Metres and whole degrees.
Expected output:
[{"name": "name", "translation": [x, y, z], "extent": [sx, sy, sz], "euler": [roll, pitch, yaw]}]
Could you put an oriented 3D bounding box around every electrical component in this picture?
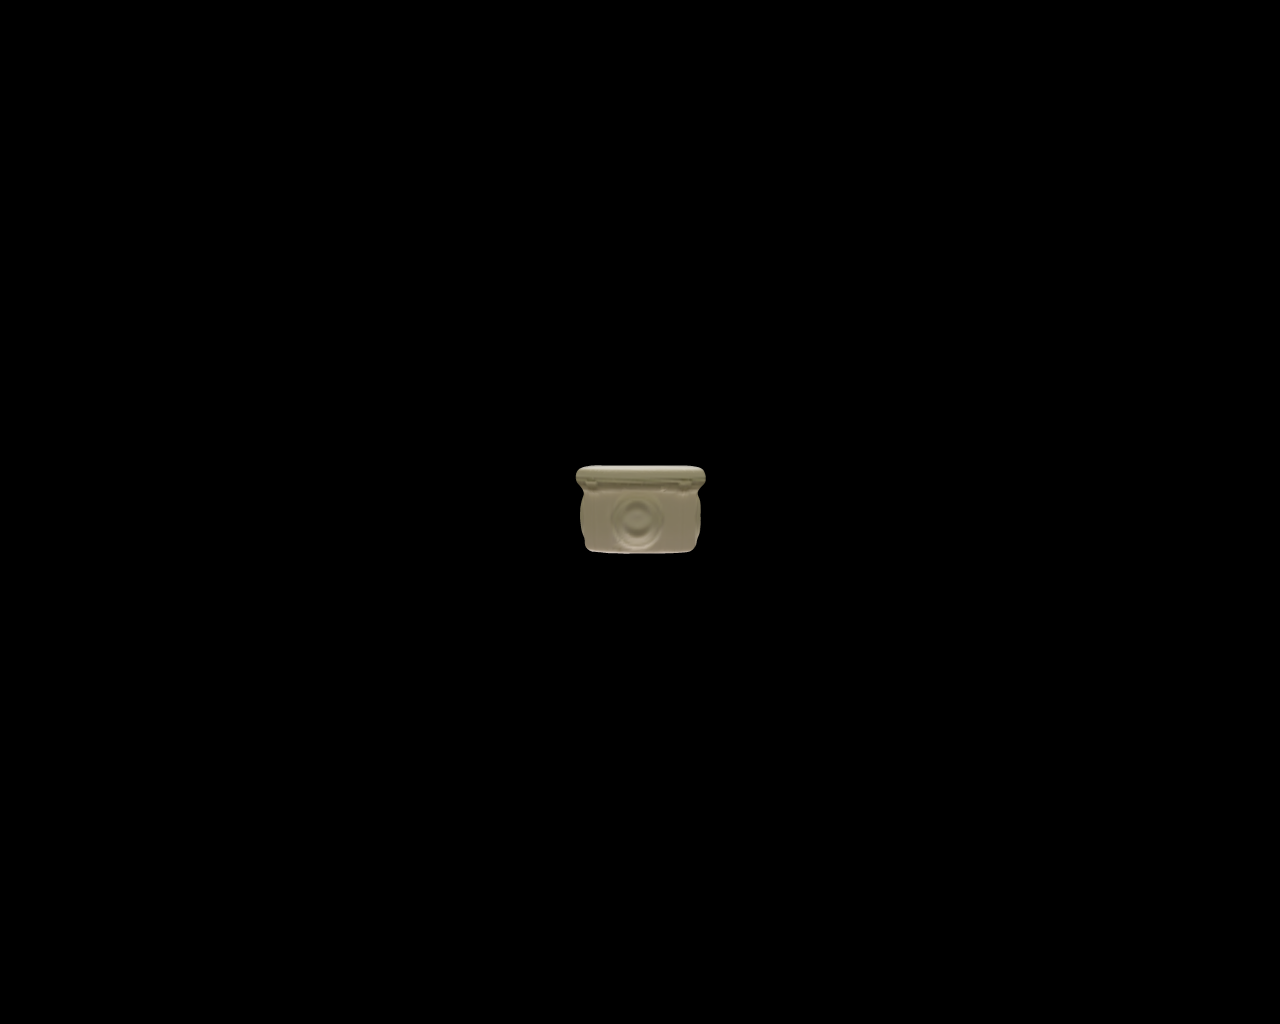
[{"name": "electrical component", "translation": [0.001, -0.003, 0.650], "extent": [0.080, 0.051, 0.080], "euler": [0, 2, 0]}]
